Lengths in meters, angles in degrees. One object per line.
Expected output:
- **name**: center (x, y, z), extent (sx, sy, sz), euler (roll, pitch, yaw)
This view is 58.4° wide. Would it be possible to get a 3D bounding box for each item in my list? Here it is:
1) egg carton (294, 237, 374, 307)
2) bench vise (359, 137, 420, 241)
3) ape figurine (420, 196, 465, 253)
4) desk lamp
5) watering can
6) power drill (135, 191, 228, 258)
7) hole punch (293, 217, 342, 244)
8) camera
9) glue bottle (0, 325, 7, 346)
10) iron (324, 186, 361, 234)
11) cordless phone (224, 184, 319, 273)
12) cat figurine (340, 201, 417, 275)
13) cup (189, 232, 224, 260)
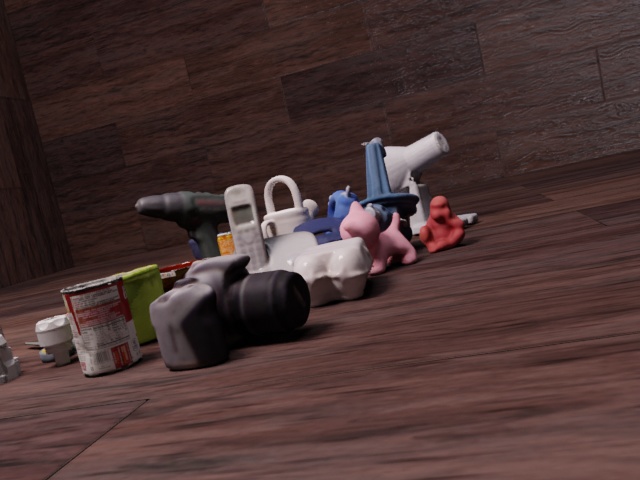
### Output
- **egg carton**: center (0.021, 0.042, 0.798), extent (0.107, 0.069, 0.150), euler (-12, 5, 7)
- **bench vise**: center (0.122, -0.081, 1.044), extent (0.121, 0.220, 0.207), euler (-12, 5, 3)
- **ape figurine**: center (0.211, -0.030, 0.995), extent (0.077, 0.092, 0.076), euler (-9, 6, 32)
- **desk lamp**: center (0.227, -0.123, 1.281), extent (0.202, 0.213, 0.118), euler (-8, 7, 37)
- **watering can**: center (-0.068, -0.045, 1.254), extent (0.100, 0.194, 0.173), euler (-11, 6, 17)
- **power drill**: center (-0.261, -0.006, 1.220), extent (0.230, 0.208, 0.075), euler (-17, 7, -38)
- **hole punch**: center (0.010, 0.004, 1.111), extent (0.109, 0.091, 0.101), euler (-13, 5, -10)
- **camera**: center (-0.091, 0.067, 0.626), extent (0.136, 0.101, 0.143), euler (-10, 6, 24)
- **glue bottle**: center (-0.474, 0.100, 0.790), extent (0.037, 0.173, 0.078), euler (-14, 6, -16)
- **iron**: center (0.049, -0.047, 1.286), extent (0.119, 0.141, 0.258), euler (-14, 5, -12)
- **cordless phone**: center (-0.082, -0.010, 0.960), extent (0.147, 0.185, 0.094), euler (-13, 6, -7)
- **cat figurine**: center (0.084, -0.008, 0.913), extent (0.128, 0.118, 0.067), euler (-16, 6, -30)
- **cup**: center (-0.262, 0.034, 1.416), extent (0.092, 0.095, 0.117), euler (-18, 7, -43)
